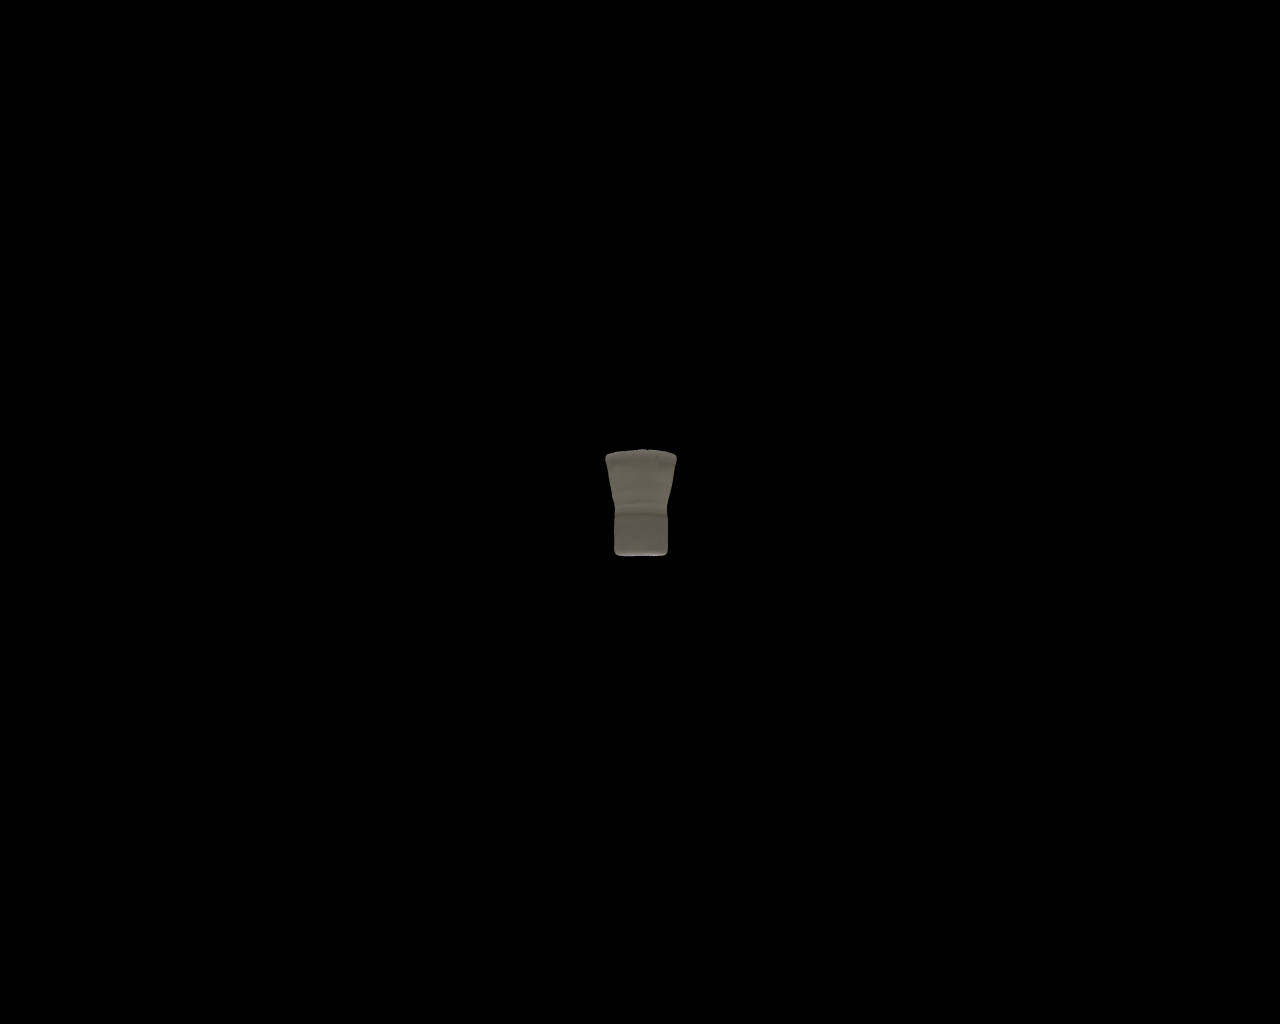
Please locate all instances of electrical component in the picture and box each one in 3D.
[{"bbox_3d":[0.001,-0.003,0.650,0.044,0.065,0.044,0,-4,0],"label":"electrical component"}]
